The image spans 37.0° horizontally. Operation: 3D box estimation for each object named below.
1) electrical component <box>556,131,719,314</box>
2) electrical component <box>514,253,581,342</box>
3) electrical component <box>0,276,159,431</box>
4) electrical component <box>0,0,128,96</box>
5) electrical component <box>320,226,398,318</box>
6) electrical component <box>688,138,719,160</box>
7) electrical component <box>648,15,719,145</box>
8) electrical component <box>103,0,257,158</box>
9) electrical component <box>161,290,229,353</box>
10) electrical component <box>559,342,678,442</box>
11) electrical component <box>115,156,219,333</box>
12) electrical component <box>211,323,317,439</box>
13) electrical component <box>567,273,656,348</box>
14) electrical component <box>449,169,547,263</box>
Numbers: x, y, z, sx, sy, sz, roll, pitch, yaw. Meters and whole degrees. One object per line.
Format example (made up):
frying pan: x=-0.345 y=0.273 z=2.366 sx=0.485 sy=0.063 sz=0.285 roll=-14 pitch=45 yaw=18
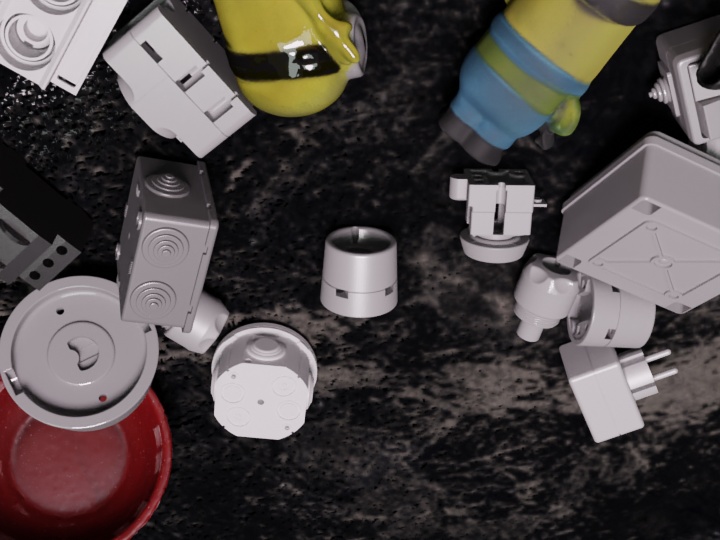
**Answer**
electrical component: x=0.204 y=-0.028 z=0.715 sx=0.109 sy=0.056 sz=0.108 roll=22 pitch=152 yaw=-13
electrical component: x=0.132 y=0.023 z=0.778 sx=0.043 sy=0.043 sz=0.062 roll=13 pitch=120 yaw=-8
electrical component: x=-0.197 y=0.064 z=0.769 sx=0.108 sy=0.108 sz=0.060 roll=8 pitch=163 yaw=-5
electrical component: x=-0.177 y=-0.179 z=0.648 sx=0.079 sy=0.063 sz=0.121 roll=29 pitch=116 yaw=-16
electrical component: x=0.000 y=0.000 z=0.758 sx=0.055 sy=0.055 sz=0.047 roll=1 pitch=117 yaw=-1
electrical component: x=0.253 y=-0.076 z=0.721 sx=0.055 sy=0.045 sz=0.045 roll=4 pitch=120 yaw=-2
electrical component: x=0.234 y=-0.123 z=0.684 sx=0.096 sy=0.061 sz=0.061 roll=-17 pitch=119 yaw=9
electrical component: x=-0.115 y=-0.122 z=0.688 sx=0.056 sy=0.050 sz=0.089 roll=-35 pitch=114 yaw=17
electrical component: x=-0.130 y=0.029 z=0.780 sx=0.062 sy=0.043 sz=0.043 roll=33 pitch=115 yaw=-16
electrical component: x=0.200 y=0.081 z=0.810 sx=0.077 sy=0.047 sz=0.065 roll=-21 pitch=118 yaw=11
electrical component: x=-0.132 y=-0.019 z=0.721 sx=0.048 sy=0.099 sz=0.099 roll=8 pitch=120 yaw=-20
electrical component: x=-0.073 y=0.084 z=0.807 sx=0.080 sy=0.051 sz=0.080 roll=0 pitch=120 yaw=0
electrical component: x=0.181 y=0.029 z=0.777 sx=0.047 sy=0.055 sz=0.055 roll=7 pitch=120 yaw=-8
electrical component: x=0.094 y=-0.038 z=0.742 sx=0.066 sy=0.048 sz=0.055 roll=1 pitch=113 yaw=-1
